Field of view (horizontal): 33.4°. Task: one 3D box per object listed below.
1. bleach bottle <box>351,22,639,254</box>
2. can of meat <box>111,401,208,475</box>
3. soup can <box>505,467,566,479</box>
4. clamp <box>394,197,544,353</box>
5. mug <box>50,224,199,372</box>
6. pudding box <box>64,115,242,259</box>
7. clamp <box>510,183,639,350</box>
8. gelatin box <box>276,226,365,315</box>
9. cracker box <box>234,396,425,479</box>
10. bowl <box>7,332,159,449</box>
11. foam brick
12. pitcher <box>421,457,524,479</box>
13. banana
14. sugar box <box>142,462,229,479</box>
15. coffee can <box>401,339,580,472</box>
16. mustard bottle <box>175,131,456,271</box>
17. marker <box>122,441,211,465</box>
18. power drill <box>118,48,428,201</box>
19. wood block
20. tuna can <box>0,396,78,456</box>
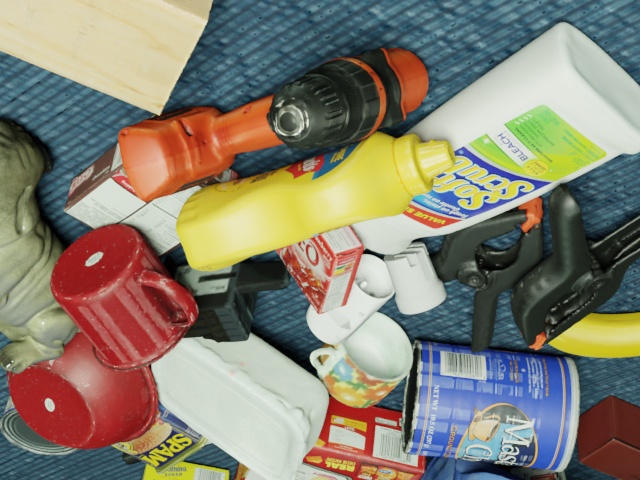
[{"bbox_3d":[0.106,-0.050,0.775,0.102,0.068,0.251,34,133,-25],"label":"bleach bottle"},{"bbox_3d":[-0.165,0.178,1.059,0.083,0.057,0.102,34,130,-23],"label":"can of meat"},{"bbox_3d":[0.202,0.269,1.101,0.102,0.068,0.068,-11,135,18],"label":"soup can"},{"bbox_3d":[0.132,0.029,0.871,0.120,0.039,0.172,31,135,-21],"label":"clamp"},{"bbox_3d":[-0.147,0.043,0.827,0.117,0.093,0.081,6,142,34],"label":"mug"},{"bbox_3d":[-0.131,-0.036,0.836,0.090,0.039,0.114,35,133,-31],"label":"pudding box"},{"bbox_3d":[0.214,0.016,0.820,0.164,0.036,0.210,-10,147,-20],"label":"clamp"},{"bbox_3d":[-0.006,0.001,0.825,0.030,0.089,0.073,-18,146,-26],"label":"gelatin box"},{"bbox_3d":[0.000,0.244,1.098,0.164,0.072,0.214,13,138,-6],"label":"cracker box"},{"bbox_3d":[-0.231,0.138,0.981,0.162,0.055,0.162,13,124,20],"label":"bowl"},{"bbox_3d":[0.291,0.193,1.019,0.078,0.051,0.053,25,135,-18],"label":"foam brick"},{"bbox_3d":[0.206,0.293,0.998,0.243,0.149,0.145,23,99,-3],"label":"pitcher"},{"bbox_3d":[0.267,0.070,0.900,0.198,0.037,0.069,-2,137,9],"label":"banana"},{"bbox_3d":[-0.164,0.310,1.210,0.093,0.048,0.176,14,141,-7],"label":"sugar box"},{"bbox_3d":[0.149,0.147,0.950,0.140,0.102,0.103,7,137,0],"label":"coffee can"},{"bbox_3d":[0.001,-0.032,0.735,0.192,0.096,0.058,-16,101,22],"label":"mustard bottle"},{"bbox_3d":[-0.160,0.217,1.126,0.121,0.020,0.020,-19,131,25],"label":"marker"},{"bbox_3d":[-0.037,-0.074,0.698,0.188,0.184,0.057,-12,98,28],"label":"power drill"},{"bbox_3d":[-0.173,-0.172,0.657,0.206,0.090,0.090,21,136,-16],"label":"wood block"},{"bbox_3d":[-0.282,0.185,1.096,0.086,0.033,0.086,4,137,3],"label":"tuna can"}]
